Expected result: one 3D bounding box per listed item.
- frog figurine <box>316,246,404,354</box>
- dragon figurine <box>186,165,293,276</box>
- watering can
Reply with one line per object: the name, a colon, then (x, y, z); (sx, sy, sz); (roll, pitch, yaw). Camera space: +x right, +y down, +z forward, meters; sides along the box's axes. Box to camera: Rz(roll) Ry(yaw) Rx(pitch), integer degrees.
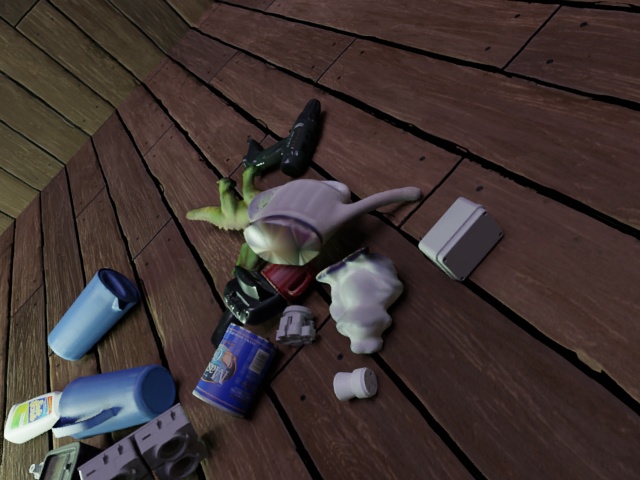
frog figurine: (0.080, 0.104, 0.871); (0.137, 0.122, 0.161); (-27, 78, 13)
dragon figurine: (-0.179, -0.030, 1.211); (0.406, 0.120, 0.248); (-22, 53, 30)
watering can: (0.003, -0.049, 0.978); (0.347, 0.102, 0.229); (2, 37, 24)
